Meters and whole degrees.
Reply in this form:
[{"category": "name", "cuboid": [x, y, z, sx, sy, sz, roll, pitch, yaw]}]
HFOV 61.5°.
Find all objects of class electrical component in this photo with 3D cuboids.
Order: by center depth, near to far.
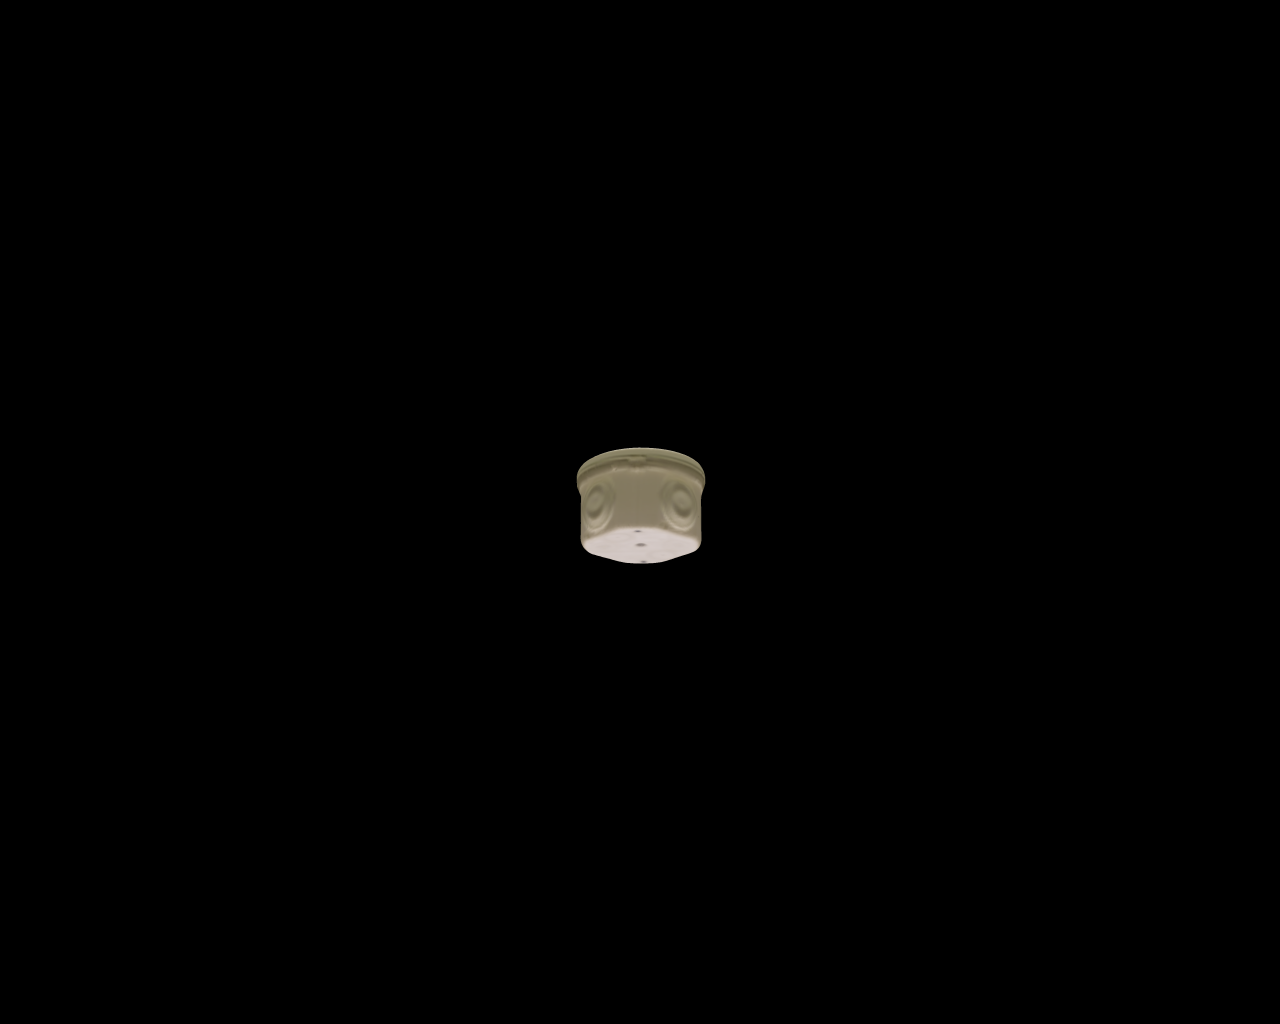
[{"category": "electrical component", "cuboid": [0.001, -0.003, 0.650, 0.080, 0.051, 0.080, 0, -21, 0]}]
